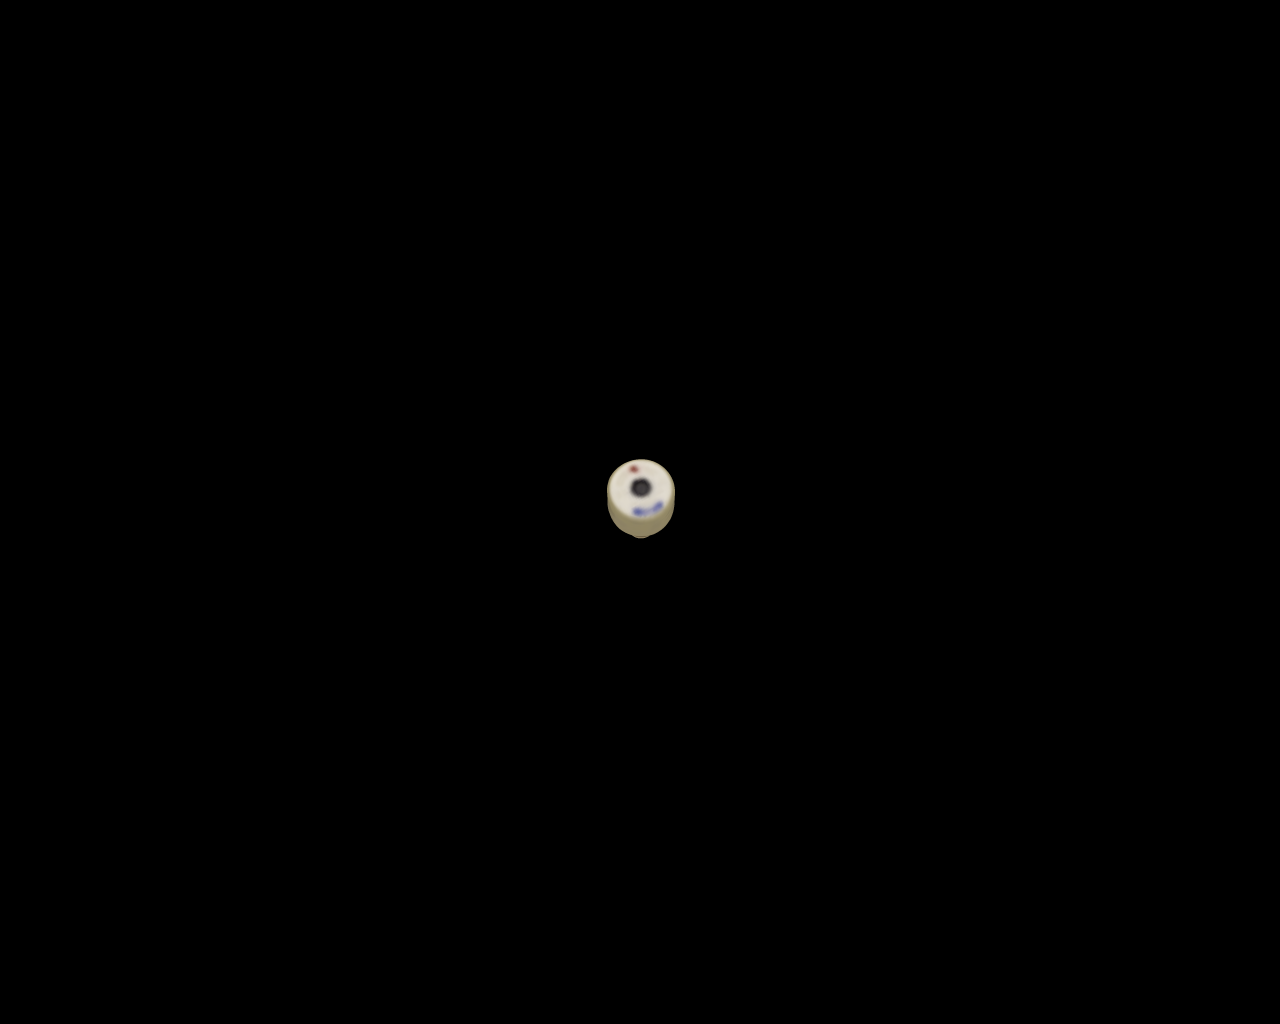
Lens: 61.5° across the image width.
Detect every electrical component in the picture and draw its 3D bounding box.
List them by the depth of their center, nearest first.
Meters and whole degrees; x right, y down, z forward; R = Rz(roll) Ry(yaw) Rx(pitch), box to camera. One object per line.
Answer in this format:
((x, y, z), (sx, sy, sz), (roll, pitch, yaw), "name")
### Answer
((0.001, -0.003, 0.650), (0.040, 0.040, 0.078), (0, -20, 0), "electrical component")
